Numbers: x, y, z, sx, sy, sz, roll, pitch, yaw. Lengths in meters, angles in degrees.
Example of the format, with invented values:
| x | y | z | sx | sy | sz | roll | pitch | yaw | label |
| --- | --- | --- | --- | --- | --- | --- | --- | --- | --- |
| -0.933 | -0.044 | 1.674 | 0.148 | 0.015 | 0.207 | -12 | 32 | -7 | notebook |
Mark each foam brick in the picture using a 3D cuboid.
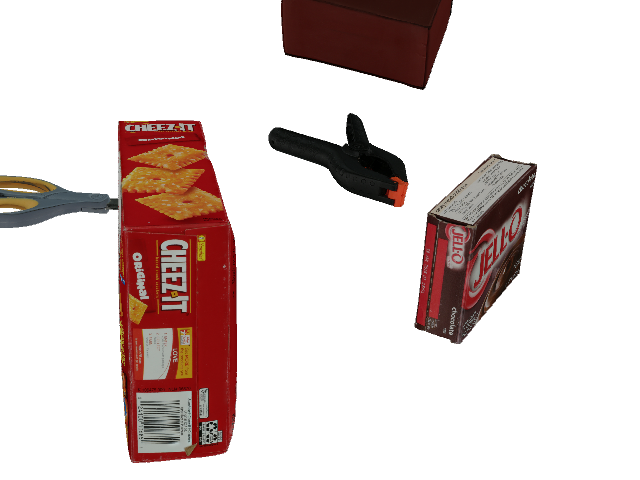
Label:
| x | y | z | sx | sy | sz | roll | pitch | yaw | label |
| --- | --- | --- | --- | --- | --- | --- | --- | --- | --- |
| 0.024 | -0.119 | 0.537 | 0.078 | 0.053 | 0.051 | 16 | -25 | 11 | foam brick |

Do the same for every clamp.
| x | y | z | sx | sy | sz | roll | pitch | yaw | label |
| --- | --- | --- | --- | --- | --- | --- | --- | --- | --- |
| 0.025 | -0.086 | 1.133 | 0.120 | 0.039 | 0.172 | -15 | 36 | -23 | clamp |

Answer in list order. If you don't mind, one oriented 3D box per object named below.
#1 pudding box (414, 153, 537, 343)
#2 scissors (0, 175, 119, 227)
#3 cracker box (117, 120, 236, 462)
| x | y | z | sx | sy | sz | roll | pitch | yaw | label |
| --- | --- | --- | --- | --- | --- | --- | --- | --- | --- |
| 0.106 | 0.003 | 0.722 | 0.039 | 0.090 | 0.113 | 18 | 33 | 22 | pudding box |
| -0.201 | -0.025 | 0.892 | 0.202 | 0.016 | 0.096 | 9 | 25 | 10 | scissors |
| -0.102 | 0.024 | 0.736 | 0.072 | 0.164 | 0.214 | -2 | 23 | -10 | cracker box |
